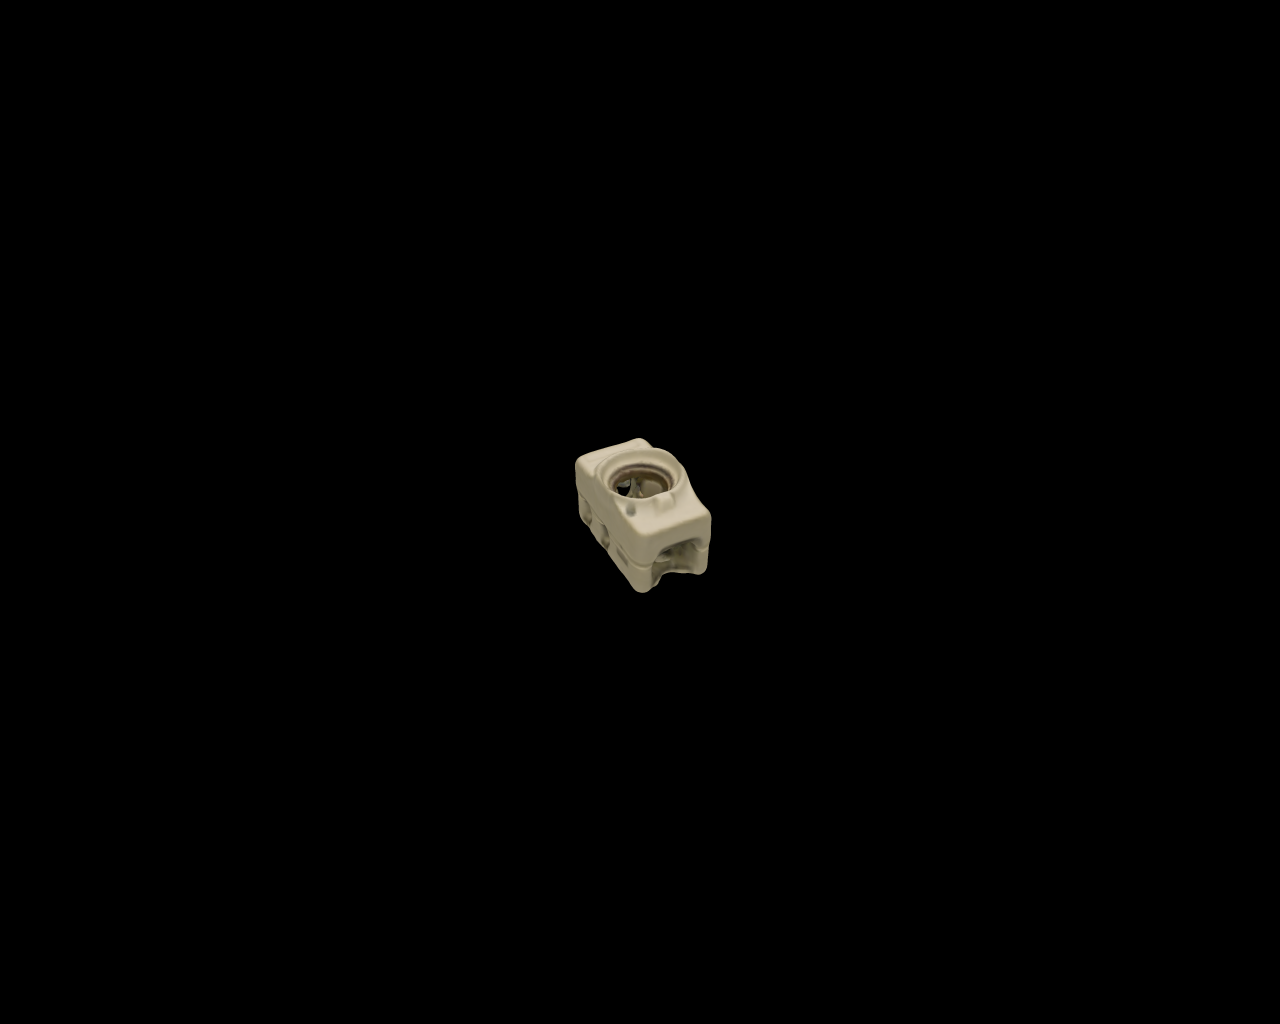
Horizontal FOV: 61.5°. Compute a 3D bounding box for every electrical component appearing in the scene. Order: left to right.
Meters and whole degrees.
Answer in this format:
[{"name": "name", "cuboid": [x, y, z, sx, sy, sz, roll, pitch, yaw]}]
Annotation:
[{"name": "electrical component", "cuboid": [0.001, -0.003, 0.650, 0.050, 0.055, 0.090, -17, 41, -21]}]
